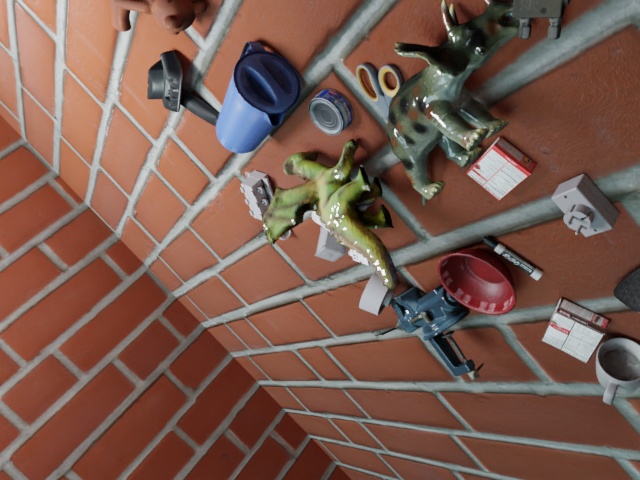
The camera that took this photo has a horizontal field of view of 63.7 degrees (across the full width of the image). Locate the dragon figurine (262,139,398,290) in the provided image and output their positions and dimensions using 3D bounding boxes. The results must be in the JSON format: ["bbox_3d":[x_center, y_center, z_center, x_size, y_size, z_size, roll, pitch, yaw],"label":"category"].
[{"bbox_3d":[0.003,-0.050,1.003,0.241,0.420,0.120,-20,137,16],"label":"dragon figurine"}]

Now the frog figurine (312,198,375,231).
[{"bbox_3d":[0.046,-0.042,1.138,0.137,0.125,0.155,16,132,8],"label":"frog figurine"}]
